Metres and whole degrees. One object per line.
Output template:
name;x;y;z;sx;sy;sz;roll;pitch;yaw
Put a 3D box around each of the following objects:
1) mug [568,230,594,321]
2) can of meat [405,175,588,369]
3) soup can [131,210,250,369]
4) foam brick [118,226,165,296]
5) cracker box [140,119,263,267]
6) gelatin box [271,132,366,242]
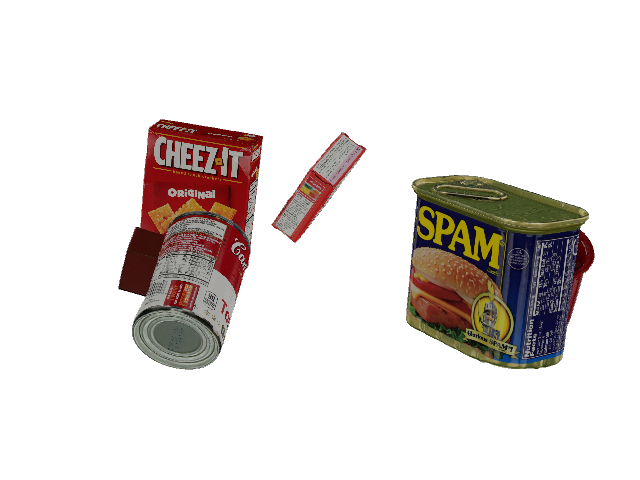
mug;0.186;0.028;0.969;0.093;0.081;0.117;-17;44;-22
can of meat;0.093;0.016;0.592;0.057;0.084;0.102;-8;20;-33
soup can;-0.096;0.036;0.797;0.068;0.068;0.102;0;44;13
foam brick;-0.168;0.029;1.130;0.078;0.051;0.053;17;29;-4
cracker box;-0.184;-0.062;1.617;0.164;0.214;0.072;10;20;6
gelatin box;-0.002;-0.049;0.961;0.030;0.073;0.089;37;36;0
